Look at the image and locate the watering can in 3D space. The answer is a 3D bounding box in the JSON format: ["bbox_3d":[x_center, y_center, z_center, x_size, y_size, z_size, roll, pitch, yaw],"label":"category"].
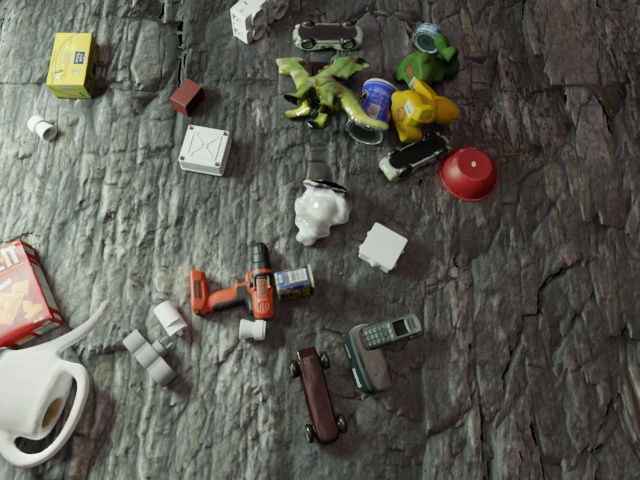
[{"bbox_3d":[-0.581,0.277,1.072,0.224,0.102,0.353,13,70,2],"label":"watering can"}]

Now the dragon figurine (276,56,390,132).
[{"bbox_3d":[0.042,-0.403,1.339,0.413,0.119,0.246,21,66,26],"label":"dragon figurine"}]

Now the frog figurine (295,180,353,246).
[{"bbox_3d":[0.004,-0.063,1.260,0.137,0.124,0.157,12,105,-7],"label":"frog figurine"}]
